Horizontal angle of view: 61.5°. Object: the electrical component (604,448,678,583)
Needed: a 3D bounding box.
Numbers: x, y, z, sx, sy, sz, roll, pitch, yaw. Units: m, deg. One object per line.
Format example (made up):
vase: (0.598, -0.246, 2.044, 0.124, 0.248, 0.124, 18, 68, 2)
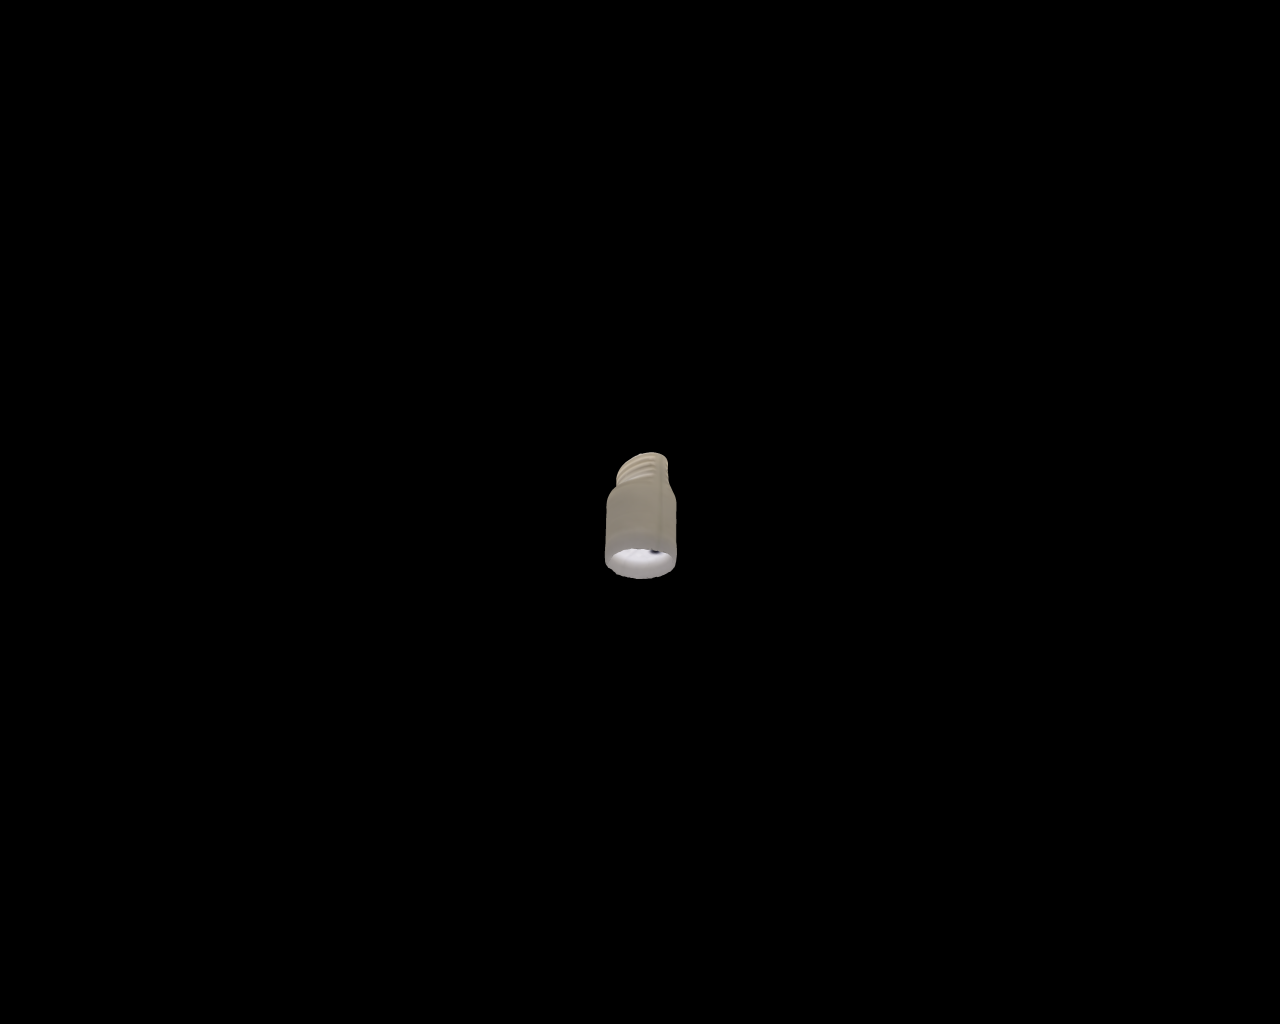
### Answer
electrical component: (0.001, -0.003, 0.650, 0.043, 0.081, 0.043, 0, -31, 0)
